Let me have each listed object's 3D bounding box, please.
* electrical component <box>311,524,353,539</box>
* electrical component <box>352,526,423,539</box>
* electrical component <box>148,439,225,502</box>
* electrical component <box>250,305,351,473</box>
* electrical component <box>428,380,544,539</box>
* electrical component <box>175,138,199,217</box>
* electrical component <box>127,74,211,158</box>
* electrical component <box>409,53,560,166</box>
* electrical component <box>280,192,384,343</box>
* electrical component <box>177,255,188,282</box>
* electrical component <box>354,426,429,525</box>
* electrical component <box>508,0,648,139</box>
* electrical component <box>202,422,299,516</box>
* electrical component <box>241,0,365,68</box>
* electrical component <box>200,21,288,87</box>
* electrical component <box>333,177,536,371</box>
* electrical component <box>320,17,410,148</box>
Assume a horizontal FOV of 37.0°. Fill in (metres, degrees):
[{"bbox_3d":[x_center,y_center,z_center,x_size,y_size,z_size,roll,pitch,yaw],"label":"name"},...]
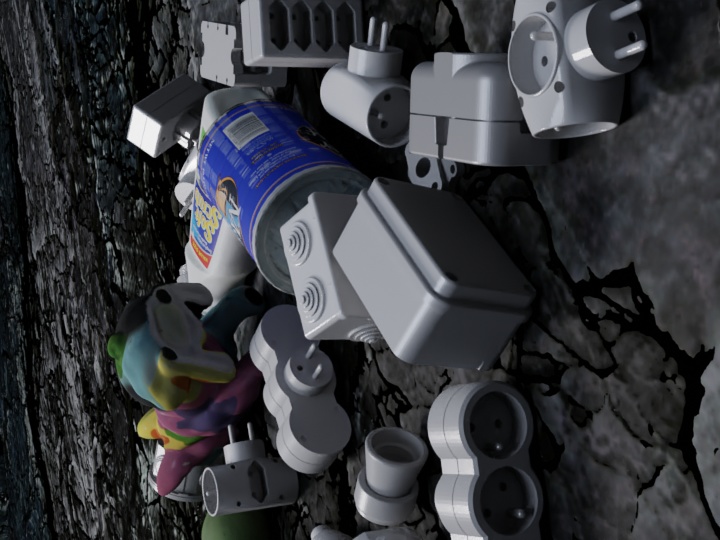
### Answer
[{"bbox_3d":[-0.022,0.228,0.857,0.062,0.048,0.048,-132,44,-60],"label":"electrical component"},{"bbox_3d":[0.022,0.217,0.726,0.051,0.080,0.080,-134,46,-59],"label":"electrical component"},{"bbox_3d":[-0.180,0.204,1.133,0.080,0.080,0.051,44,127,54],"label":"electrical component"},{"bbox_3d":[-0.044,0.087,0.871,0.073,0.052,0.138,-59,43,49],"label":"electrical component"},{"bbox_3d":[0.069,0.138,0.648,0.074,0.052,0.138,-20,76,63],"label":"electrical component"},{"bbox_3d":[-0.157,-0.084,1.056,0.079,0.044,0.077,-63,3,-39],"label":"electrical component"},{"bbox_3d":[-0.180,-0.148,1.098,0.076,0.083,0.047,35,135,9],"label":"electrical component"},{"bbox_3d":[0.070,-0.093,0.612,0.095,0.054,0.059,22,113,61],"label":"electrical component"},{"bbox_3d":[0.000,0.000,0.719,0.048,0.100,0.099,-36,61,45],"label":"electrical component"},{"bbox_3d":[-0.170,0.008,1.124,0.043,0.043,0.062,-44,53,57],"label":"electrical component"},{"bbox_3d":[0.021,0.145,0.755,0.045,0.045,0.055,51,137,49],"label":"electrical component"},{"bbox_3d":[0.114,-0.110,0.533,0.079,0.044,0.077,-11,83,63],"label":"electrical component"},{"bbox_3d":[-0.102,0.177,0.973,0.043,0.077,0.079,-40,58,58],"label":"electrical component"},{"bbox_3d":[-0.050,-0.176,0.809,0.076,0.083,0.047,-1,93,64],"label":"electrical component"},{"bbox_3d":[-0.098,-0.188,0.934,0.089,0.056,0.050,30,120,59],"label":"electrical component"},{"bbox_3d":[0.043,0.001,0.646,0.057,0.078,0.113,-61,39,27],"label":"electrical component"},{"bbox_3d":[0.009,-0.133,0.741,0.077,0.043,0.079,41,129,55],"label":"electrical component"}]
